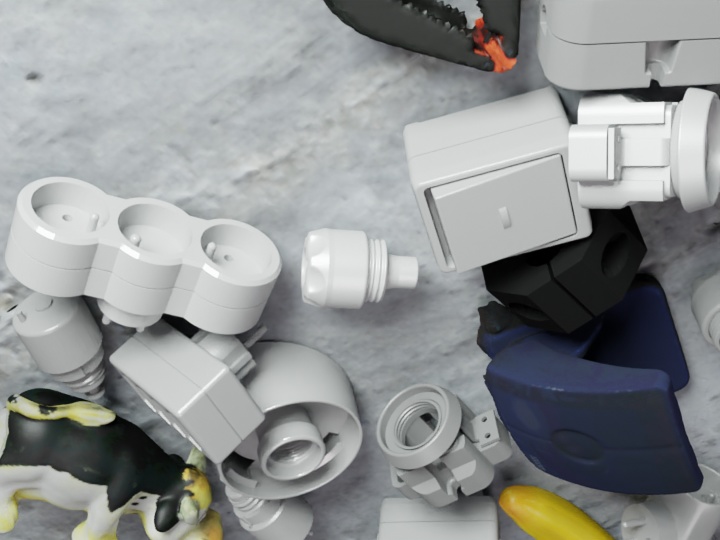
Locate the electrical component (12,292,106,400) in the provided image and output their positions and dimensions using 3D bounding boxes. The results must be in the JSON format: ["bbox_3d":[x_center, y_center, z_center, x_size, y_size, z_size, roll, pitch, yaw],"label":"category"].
[{"bbox_3d":[-0.166,0.044,0.612,0.040,0.040,0.078,-12,130,6],"label":"electrical component"}]

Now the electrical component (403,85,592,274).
[{"bbox_3d":[0.076,-0.044,0.541,0.096,0.061,0.061,-15,130,8],"label":"electrical component"}]

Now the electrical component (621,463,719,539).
[{"bbox_3d":[0.206,0.176,0.735,0.079,0.043,0.077,-2,124,-28],"label":"electrical component"}]

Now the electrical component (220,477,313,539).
[{"bbox_3d":[-0.064,0.155,0.715,0.040,0.040,0.078,-28,127,18],"label":"electrical component"}]

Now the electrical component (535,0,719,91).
[{"bbox_3d":[0.131,-0.121,0.484,0.095,0.053,0.059,-3,131,-2],"label":"electrical component"}]

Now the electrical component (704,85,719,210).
[{"bbox_3d":[0.194,-0.064,0.544,0.066,0.048,0.055,-38,130,25],"label":"electrical component"}]

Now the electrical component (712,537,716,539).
[{"bbox_3d":[0.247,0.249,0.794,0.066,0.076,0.047,-25,128,16],"label":"electrical component"}]

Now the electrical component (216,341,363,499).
[{"bbox_3d":[-0.050,0.093,0.663,0.099,0.064,0.099,-11,133,-12],"label":"electrical component"}]

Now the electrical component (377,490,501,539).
[{"bbox_3d":[0.050,0.193,0.747,0.096,0.061,0.061,-3,131,9],"label":"electrical component"}]

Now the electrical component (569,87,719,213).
[{"bbox_3d":[0.137,-0.056,0.503,0.057,0.078,0.058,3,99,27],"label":"electrical component"}]

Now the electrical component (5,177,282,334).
[{"bbox_3d":[-0.118,0.005,0.575,0.138,0.052,0.073,14,128,-16],"label":"electrical component"}]

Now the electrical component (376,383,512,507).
[{"bbox_3d":[0.047,0.107,0.671,0.078,0.058,0.057,-27,130,19],"label":"electrical component"}]

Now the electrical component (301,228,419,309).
[{"bbox_3d":[0.000,0.000,0.585,0.062,0.043,0.043,3,130,-9],"label":"electrical component"}]

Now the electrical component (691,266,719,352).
[{"bbox_3d":[0.216,0.030,0.614,0.043,0.062,0.043,-2,131,-2],"label":"electrical component"}]

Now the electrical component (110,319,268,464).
[{"bbox_3d":[-0.085,0.054,0.612,0.076,0.083,0.047,-44,130,-17],"label":"electrical component"}]
